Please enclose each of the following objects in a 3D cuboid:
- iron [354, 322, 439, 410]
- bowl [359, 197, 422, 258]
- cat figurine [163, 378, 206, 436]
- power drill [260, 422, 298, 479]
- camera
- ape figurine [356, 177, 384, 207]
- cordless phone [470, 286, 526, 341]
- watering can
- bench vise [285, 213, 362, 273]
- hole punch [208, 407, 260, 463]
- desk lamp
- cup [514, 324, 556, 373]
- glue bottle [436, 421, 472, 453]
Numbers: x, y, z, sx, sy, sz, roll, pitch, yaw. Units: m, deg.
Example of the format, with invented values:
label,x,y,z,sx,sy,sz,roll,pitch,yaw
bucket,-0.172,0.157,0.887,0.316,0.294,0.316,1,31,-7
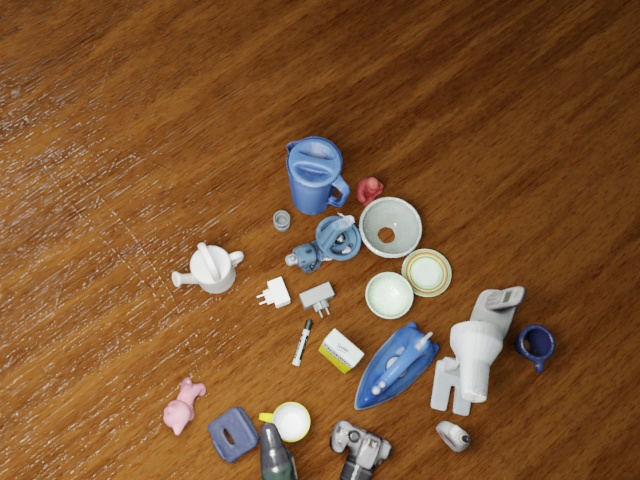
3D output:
label,x,y,z,sx,sy,sz,roll,pitch,yaw
iron,0.181,0.314,1.383,0.118,0.141,0.258,43,76,10
bowl,0.182,-0.025,1.519,0.167,0.075,0.167,1,73,-2
cat figurine,-0.326,0.389,1.349,0.067,0.118,0.128,19,73,3
power drill,-0.092,0.521,1.273,0.075,0.208,0.229,-13,74,-6
camera,0.083,0.512,1.341,0.143,0.101,0.137,23,74,4
ape figurine,0.135,-0.140,1.542,0.078,0.092,0.076,-14,74,-6
cordless phone,0.442,0.184,1.412,0.094,0.185,0.148,21,74,4
watering can,-0.273,0.069,1.406,0.101,0.194,0.173,42,76,10
bench vise,0.021,0.014,1.424,0.207,0.220,0.121,-42,79,-13
hole punch,-0.204,0.461,1.347,0.101,0.091,0.108,-32,77,-11
desk lamp,0.350,0.307,1.356,0.118,0.213,0.203,11,73,1
cup,0.531,0.276,1.436,0.091,0.095,0.118,-3,74,-3
glue bottle,0.321,0.459,1.330,0.037,0.173,0.078,-41,79,-13
